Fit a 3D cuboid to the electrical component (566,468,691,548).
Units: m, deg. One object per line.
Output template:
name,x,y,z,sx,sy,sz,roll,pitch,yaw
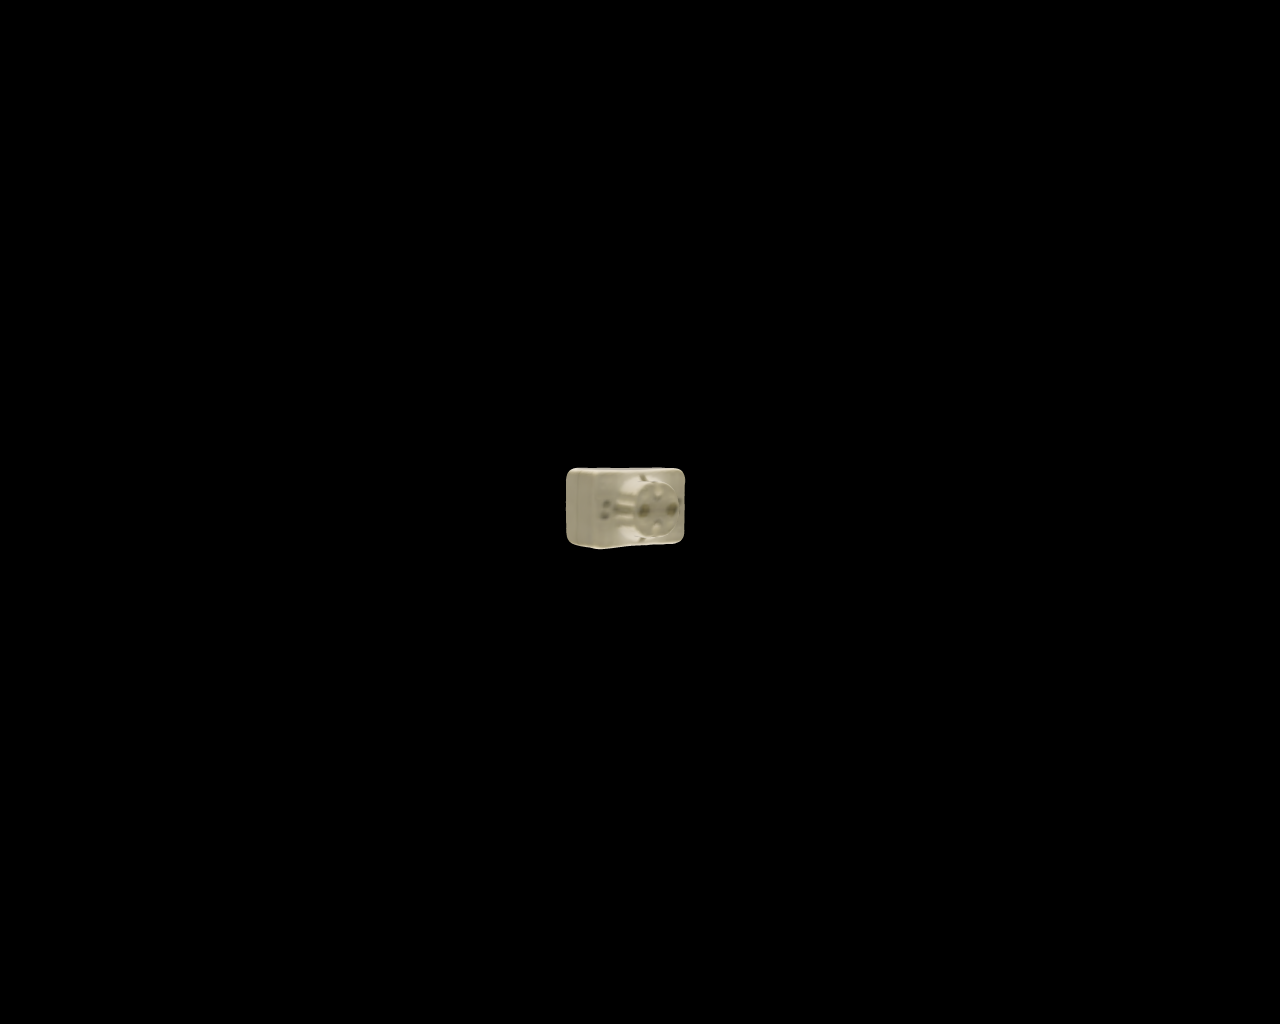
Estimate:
electrical component,0.001,-0.003,0.650,0.066,0.047,0.076,-2,4,-31
